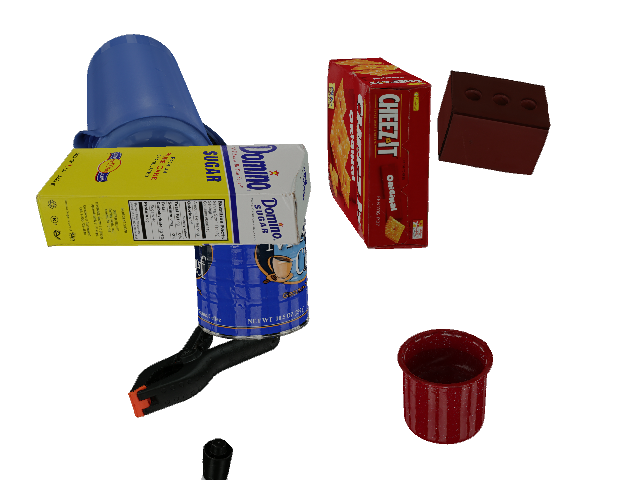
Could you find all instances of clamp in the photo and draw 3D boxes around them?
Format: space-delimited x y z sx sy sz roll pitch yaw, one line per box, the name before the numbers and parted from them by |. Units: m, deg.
clamp | -0.124 0.130 1.113 0.120 0.039 0.171 -11 19 36

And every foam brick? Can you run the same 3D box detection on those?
foam brick | 0.133 -0.091 0.830 0.078 0.053 0.051 9 -45 -4

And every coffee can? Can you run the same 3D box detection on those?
coffee can | -0.063 0.006 0.958 0.103 0.140 0.103 -1 16 0

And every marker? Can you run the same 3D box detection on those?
marker | -0.071 0.177 0.695 0.020 0.121 0.020 7 31 -4

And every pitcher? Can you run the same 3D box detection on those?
pitcher | -0.184 -0.126 1.169 0.145 0.149 0.243 -21 37 -1

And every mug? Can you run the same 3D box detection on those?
mug | 0.131 0.142 1.071 0.093 0.081 0.117 21 39 34

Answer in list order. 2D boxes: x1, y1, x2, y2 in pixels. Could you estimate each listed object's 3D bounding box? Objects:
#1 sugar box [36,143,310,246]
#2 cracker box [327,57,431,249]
sugar box | -0.098 -0.033 0.747 0.176 0.048 0.093 -3 26 6
cracker box | 0.057 -0.099 1.125 0.072 0.164 0.214 -3 17 -8
